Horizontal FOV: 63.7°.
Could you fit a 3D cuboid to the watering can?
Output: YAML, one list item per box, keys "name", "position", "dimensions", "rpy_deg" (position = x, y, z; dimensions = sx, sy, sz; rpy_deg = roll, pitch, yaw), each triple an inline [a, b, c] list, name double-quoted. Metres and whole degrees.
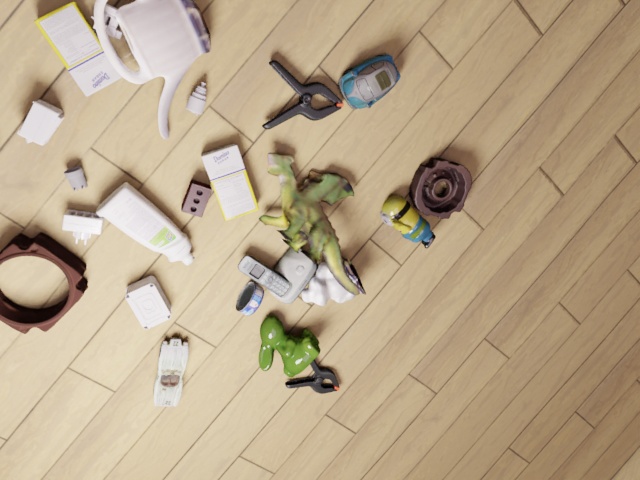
- name: "watering can"
  position: [-0.342, -0.410, 1.141]
  dimensions: [0.225, 0.340, 0.106]
  rpy_deg: [-30, 40, -11]

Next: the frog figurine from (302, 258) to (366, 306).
- name: "frog figurine"
  position: [0.028, 0.123, 1.419]
  dimensions: [0.159, 0.135, 0.125]
  rpy_deg: [-27, 39, 10]

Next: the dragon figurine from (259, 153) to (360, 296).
- name: "dragon figurine"
  position: [0.004, -0.067, 1.328]
  dimensions: [0.407, 0.245, 0.122]
  rpy_deg: [40, -15, -14]
